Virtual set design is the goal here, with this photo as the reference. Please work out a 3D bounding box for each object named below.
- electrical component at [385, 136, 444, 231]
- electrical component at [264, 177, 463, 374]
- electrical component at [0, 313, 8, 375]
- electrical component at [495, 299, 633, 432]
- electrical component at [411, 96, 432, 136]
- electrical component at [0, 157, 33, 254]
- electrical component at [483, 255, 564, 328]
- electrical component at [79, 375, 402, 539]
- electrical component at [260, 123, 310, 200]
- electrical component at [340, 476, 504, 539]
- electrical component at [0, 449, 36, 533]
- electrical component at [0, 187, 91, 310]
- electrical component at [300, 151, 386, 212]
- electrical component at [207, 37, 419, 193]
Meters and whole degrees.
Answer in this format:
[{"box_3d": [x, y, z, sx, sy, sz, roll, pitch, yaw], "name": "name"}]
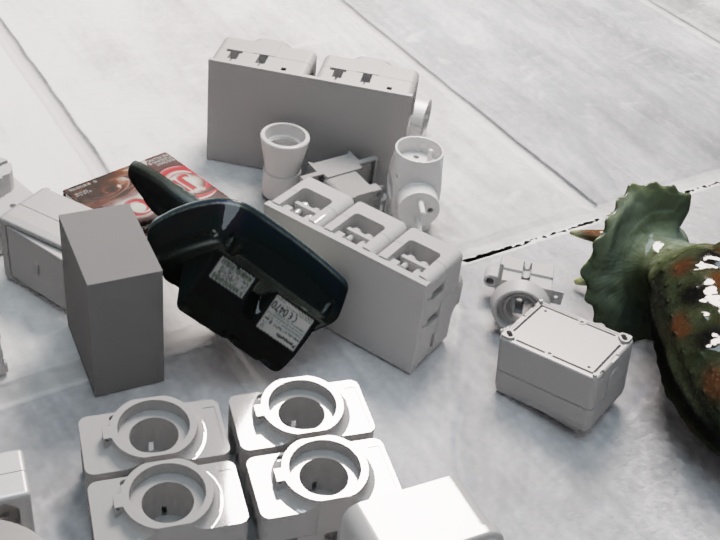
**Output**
[{"box_3d": [0.049, -0.064, 0.944, 0.043, 0.077, 0.079, 2, 39, -7], "name": "electrical component"}, {"box_3d": [0.000, 0.000, 0.844, 0.150, 0.089, 0.062, 27, 42, 24], "name": "electrical component"}, {"box_3d": [-0.293, 0.039, 0.769, 0.061, 0.061, 0.096, -14, 43, -25], "name": "electrical component"}, {"box_3d": [0.146, 0.071, 0.809, 0.096, 0.061, 0.062, 24, 40, 30], "name": "electrical component"}, {"box_3d": [0.028, -0.161, 1.091, 0.081, 0.043, 0.043, 15, 39, 10], "name": "electrical component"}, {"box_3d": [-0.306, -0.069, 0.893, 0.047, 0.075, 0.083, -28, 50, -37], "name": "electrical component"}, {"box_3d": [0.132, 0.021, 0.877, 0.066, 0.048, 0.055, 12, 31, 6], "name": "electrical component"}, {"box_3d": [-0.079, 0.133, 0.687, 0.186, 0.060, 0.105, -6, 40, -17], "name": "electrical component"}, {"box_3d": [-0.070, -0.094, 0.972, 0.044, 0.065, 0.044, 5, 39, -4], "name": "electrical component"}, {"box_3d": [0.032, 0.180, 0.603, 0.078, 0.113, 0.057, -11, 39, -22], "name": "electrical component"}, {"box_3d": [-0.251, 0.134, 0.668, 0.083, 0.047, 0.075, -9, 41, -20], "name": "electrical component"}, {"box_3d": [-0.242, -0.017, 0.848, 0.096, 0.061, 0.061, 23, 40, 18], "name": "electrical component"}, {"box_3d": [-0.014, -0.069, 0.969, 0.081, 0.042, 0.064, -19, 47, -29], "name": "electrical component"}, {"box_3d": [-0.045, -0.147, 1.011, 0.186, 0.105, 0.060, 11, 38, 5], "name": "electrical component"}]
